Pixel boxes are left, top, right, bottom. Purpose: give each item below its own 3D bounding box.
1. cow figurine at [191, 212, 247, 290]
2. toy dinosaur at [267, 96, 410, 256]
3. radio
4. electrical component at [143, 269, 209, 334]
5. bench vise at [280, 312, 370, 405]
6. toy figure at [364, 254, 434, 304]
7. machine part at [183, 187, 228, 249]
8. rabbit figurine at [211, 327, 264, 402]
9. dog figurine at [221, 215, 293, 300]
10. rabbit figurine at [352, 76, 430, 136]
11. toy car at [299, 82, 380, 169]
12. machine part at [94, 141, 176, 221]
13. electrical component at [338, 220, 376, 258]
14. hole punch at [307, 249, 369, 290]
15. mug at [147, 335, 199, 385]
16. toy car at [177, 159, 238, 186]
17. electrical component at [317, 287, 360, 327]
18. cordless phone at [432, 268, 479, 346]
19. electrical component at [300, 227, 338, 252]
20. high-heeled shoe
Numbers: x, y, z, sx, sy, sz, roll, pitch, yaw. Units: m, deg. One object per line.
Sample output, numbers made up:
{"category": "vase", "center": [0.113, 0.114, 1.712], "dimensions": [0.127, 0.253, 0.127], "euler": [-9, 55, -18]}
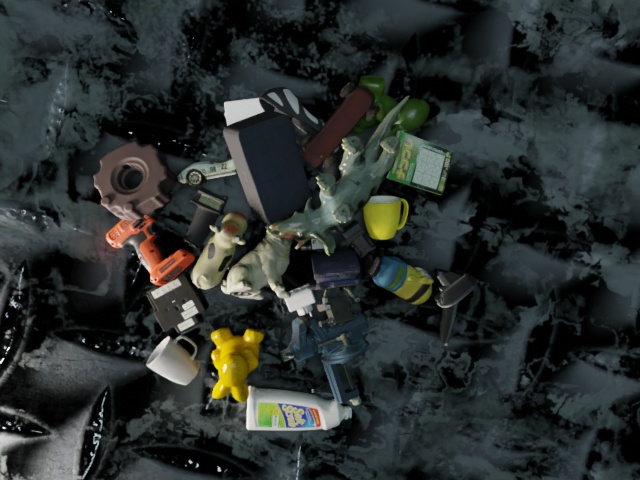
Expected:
{"category": "cow figurine", "center": [-0.229, 0.024, 1.221], "dimensions": [0.085, 0.127, 0.195], "euler": [29, 96, -9]}
{"category": "toy dinosaur", "center": [0.071, -0.120, 1.163], "dimensions": [0.131, 0.192, 0.405], "euler": [42, 76, 7]}
{"category": "radio", "center": [-0.109, -0.160, 1.180], "dimensions": [0.131, 0.073, 0.229], "euler": [-31, 125, -23]}
{"category": "electrical component", "center": [-0.331, 0.152, 1.262], "dimensions": [0.115, 0.058, 0.134], "euler": [-26, 96, 2]}
{"category": "bench vise", "center": [0.029, 0.280, 1.247], "dimensions": [0.224, 0.129, 0.240], "euler": [-21, 97, -26]}
{"category": "toy figure", "center": [0.184, 0.091, 1.259], "dimensions": [0.180, 0.082, 0.089], "euler": [20, 116, -26]}
{"category": "machine part", "center": [-0.274, -0.049, 1.257], "dimensions": [0.084, 0.039, 0.138], "euler": [21, 92, -13]}
{"category": "rabbit figurine", "center": [-0.201, 0.285, 1.225], "dimensions": [0.122, 0.173, 0.162], "euler": [12, 91, -8]}
{"category": "dog figurine", "center": [-0.140, 0.033, 1.241], "dimensions": [0.172, 0.121, 0.190], "euler": [1, 70, -4]}
{"category": "rabbit figurine", "center": [0.159, -0.283, 1.213], "dimensions": [0.170, 0.121, 0.159], "euler": [12, 102, -1]}
{"category": "toy car", "center": [0.040, -0.245, 1.159], "dimensions": [0.089, 0.053, 0.202], "euler": [37, 106, -13]}
{"category": "machine part", "center": [-0.416, -0.135, 1.202], "dimensions": [0.179, 0.056, 0.179], "euler": [-2, 73, 7]}
{"category": "electrical component", "center": [0.077, -0.019, 1.260], "dimensions": [0.048, 0.075, 0.119], "euler": [-35, 93, 2]}
{"category": "hole punch", "center": [0.036, 0.069, 1.249], "dimensions": [0.142, 0.116, 0.092], "euler": [-5, 88, -3]}
{"category": "mug", "center": [-0.333, 0.282, 1.269], "dimensions": [0.107, 0.081, 0.109], "euler": [44, 86, -18]}
{"category": "toy car", "center": [-0.225, -0.163, 1.229], "dimensions": [0.202, 0.073, 0.056], "euler": [-11, 100, -2]}
{"category": "electrical component", "center": [0.041, 0.150, 1.207], "dimensions": [0.102, 0.045, 0.078], "euler": [-3, 68, -27]}
{"category": "cordless phone", "center": [0.303, 0.161, 1.248], "dimensions": [0.089, 0.146, 0.184], "euler": [9, 91, 3]}
{"category": "electrical component", "center": [-0.003, -0.004, 1.281], "dimensions": [0.094, 0.021, 0.063], "euler": [-6, 96, -3]}
{"category": "high-heeled shoe", "center": [-0.044, -0.228, 1.206], "dimensions": [0.145, 0.086, 0.248], "euler": [-11, 78, -34]}
